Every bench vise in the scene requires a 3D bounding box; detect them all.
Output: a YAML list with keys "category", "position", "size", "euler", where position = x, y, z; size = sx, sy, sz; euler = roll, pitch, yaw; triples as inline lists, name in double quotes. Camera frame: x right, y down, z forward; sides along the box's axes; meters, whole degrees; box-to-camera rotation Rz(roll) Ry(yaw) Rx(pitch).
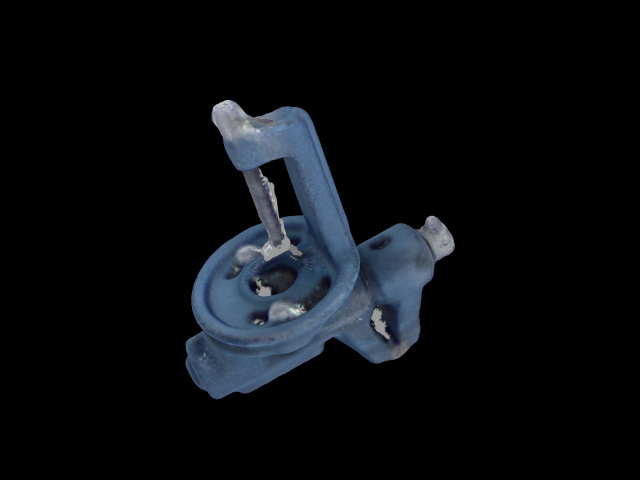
- category: "bench vise"
  position: [-0.004, -0.004, 0.408]
  size: [0.208, 0.220, 0.121]
  euler: [-26, 41, -34]
